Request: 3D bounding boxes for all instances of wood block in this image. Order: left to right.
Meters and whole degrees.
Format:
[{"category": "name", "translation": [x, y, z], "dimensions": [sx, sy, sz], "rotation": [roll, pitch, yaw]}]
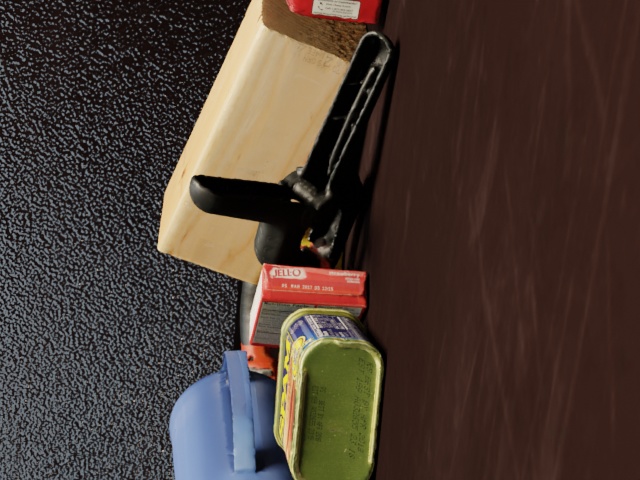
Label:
[{"category": "wood block", "translation": [-0.046, -0.080, 0.827], "dimensions": [0.091, 0.090, 0.206], "rotation": [-94, 29, -55]}]

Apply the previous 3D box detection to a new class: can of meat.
[{"category": "can of meat", "translation": [0.005, 0.101, 0.677], "dimensions": [0.084, 0.057, 0.102], "rotation": [-137, 51, -79]}]

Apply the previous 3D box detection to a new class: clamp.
[{"category": "clamp", "translation": [-0.002, -0.039, 0.727], "dimensions": [0.164, 0.036, 0.210], "rotation": [-44, -24, -11]}]

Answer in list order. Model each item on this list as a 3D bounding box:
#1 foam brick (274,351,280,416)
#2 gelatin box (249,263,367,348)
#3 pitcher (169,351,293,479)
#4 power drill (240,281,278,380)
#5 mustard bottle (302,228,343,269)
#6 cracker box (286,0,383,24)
[{"category": "foam brick", "translation": [-0.004, 0.111, 0.764], "dimensions": [0.078, 0.053, 0.051], "rotation": [-154, 68, -83]}, {"category": "gelatin box", "translation": [-0.010, 0.049, 0.754], "dimensions": [0.089, 0.073, 0.030], "rotation": [107, 166, -61]}, {"category": "pitcher", "translation": [-0.072, 0.224, 0.977], "dimensions": [0.145, 0.149, 0.243], "rotation": [-42, 22, 10]}, {"category": "power drill", "translation": [-0.063, 0.080, 1.196], "dimensions": [0.184, 0.057, 0.187], "rotation": [50, -144, -71]}, {"category": "mustard bottle", "translation": [-0.017, 0.009, 0.898], "dimensions": [0.096, 0.058, 0.191], "rotation": [-59, 17, 20]}, {"category": "cracker box", "translation": [0.019, -0.281, 0.718], "dimensions": [0.164, 0.072, 0.214], "rotation": [-94, 10, -47]}]
